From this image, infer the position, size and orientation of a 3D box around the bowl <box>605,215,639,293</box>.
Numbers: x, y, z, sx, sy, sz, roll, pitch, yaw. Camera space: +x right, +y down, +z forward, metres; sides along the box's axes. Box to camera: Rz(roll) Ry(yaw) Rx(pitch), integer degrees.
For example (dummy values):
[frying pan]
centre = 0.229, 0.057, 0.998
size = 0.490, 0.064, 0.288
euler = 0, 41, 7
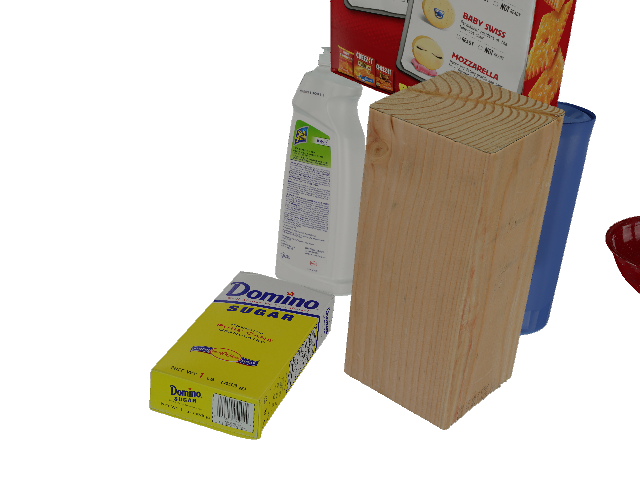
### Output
[bowl]
centre = 0.388, 0.028, 1.157
size = 0.162, 0.055, 0.162
euler = 0, 26, 0

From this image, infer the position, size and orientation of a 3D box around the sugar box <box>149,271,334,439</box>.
[sugar box]
centre = -0.060, 0.088, 0.878
size = 0.093, 0.048, 0.176
euler = 14, 31, 14

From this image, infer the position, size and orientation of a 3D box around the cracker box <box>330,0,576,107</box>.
[cracker box]
centre = 0.090, -0.188, 0.721
size = 0.164, 0.214, 0.072
euler = 27, 50, 26

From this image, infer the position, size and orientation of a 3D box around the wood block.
[wood block]
centre = 0.083, 0.007, 0.703
size = 0.091, 0.206, 0.090
euler = 27, 38, 33

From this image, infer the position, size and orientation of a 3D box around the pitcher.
[pitcher]
centre = 0.202, -0.025, 1.113
size = 0.148, 0.243, 0.145
euler = -11, 24, -39

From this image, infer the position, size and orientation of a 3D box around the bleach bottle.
[bleach bottle]
centre = 0.010, -0.075, 1.123
size = 0.103, 0.251, 0.067
euler = 15, 16, 35
